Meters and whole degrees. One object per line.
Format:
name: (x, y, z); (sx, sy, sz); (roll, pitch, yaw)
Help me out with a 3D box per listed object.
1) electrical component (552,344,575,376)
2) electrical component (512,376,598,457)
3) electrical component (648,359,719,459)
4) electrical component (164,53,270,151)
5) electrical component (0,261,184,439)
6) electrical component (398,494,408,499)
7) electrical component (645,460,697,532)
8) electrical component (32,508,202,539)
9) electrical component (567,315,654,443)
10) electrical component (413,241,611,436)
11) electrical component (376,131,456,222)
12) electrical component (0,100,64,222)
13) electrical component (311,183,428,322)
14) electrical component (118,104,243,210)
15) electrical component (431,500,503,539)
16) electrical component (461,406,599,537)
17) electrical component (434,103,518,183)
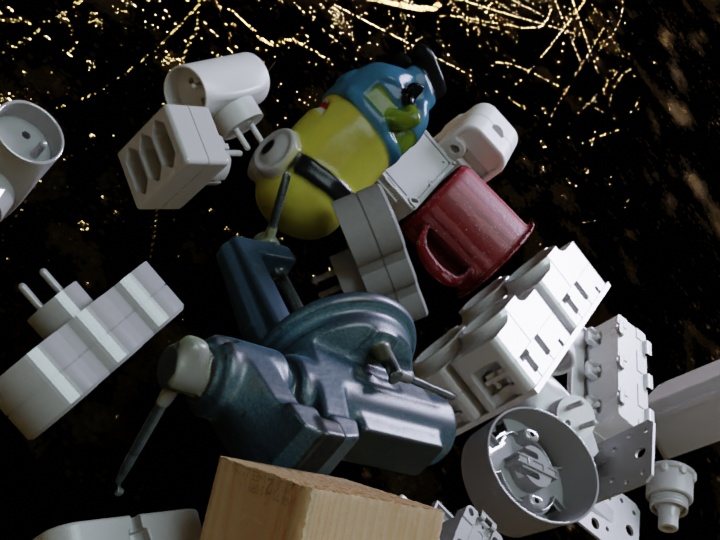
electrical component: (0.177, 0.067, 0.983); (0.040, 0.040, 0.046); (39, 35, -19)
electrical component: (0.171, 0.127, 0.902); (0.044, 0.079, 0.077); (-29, 85, -29)
electrical component: (0.336, 0.129, 1.042); (0.078, 0.113, 0.057); (-25, 85, -51)
electrical component: (-0.101, -0.128, 0.837); (0.077, 0.043, 0.079); (-28, 84, -52)
electrical component: (-0.171, 0.032, 0.639); (0.073, 0.052, 0.138); (50, 38, -6)
electrical component: (0.007, 0.184, 0.674); (0.061, 0.096, 0.062); (53, 38, -2)
electrical component: (0.283, 0.209, 0.986); (0.048, 0.048, 0.062); (34, 49, -24)
electrical component: (-0.129, 0.169, 0.580); (0.095, 0.054, 0.059); (4, 60, -44)
electrical component: (0.230, 0.105, 0.990); (0.079, 0.063, 0.121); (35, 42, -22)
electrical component: (0.121, 0.052, 0.883); (0.060, 0.105, 0.186); (52, 38, -3)
electrical component: (0.025, -0.078, 0.922); (0.061, 0.061, 0.096); (49, 46, -7)
electrical component: (-0.219, -0.051, 0.631); (0.043, 0.077, 0.079); (39, 41, -19)
electrical component: (0.000, 0.000, 0.811); (0.138, 0.074, 0.052); (68, -1, -50)
electrical component: (-0.118, -0.079, 0.764); (0.077, 0.066, 0.047); (-4, 66, -48)
electrical component: (0.062, 0.198, 0.748); (0.042, 0.064, 0.081); (47, 38, -11)
electrical component: (0.131, 0.159, 0.847); (0.099, 0.064, 0.099); (26, 46, -31)
electrical component: (0.093, -0.104, 0.978); (0.053, 0.095, 0.059); (46, 39, -11)
